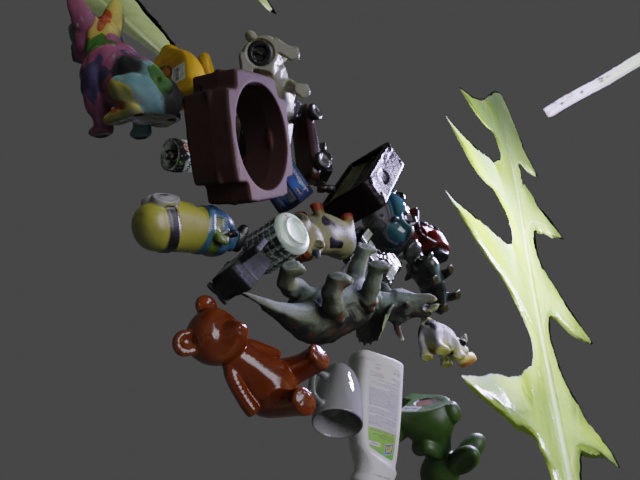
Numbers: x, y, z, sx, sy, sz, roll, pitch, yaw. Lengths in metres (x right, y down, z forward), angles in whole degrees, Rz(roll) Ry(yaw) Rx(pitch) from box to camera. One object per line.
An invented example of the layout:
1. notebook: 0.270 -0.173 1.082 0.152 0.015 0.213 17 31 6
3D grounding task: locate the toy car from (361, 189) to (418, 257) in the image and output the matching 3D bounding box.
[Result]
1. toy car: 0.149 -0.049 1.236 0.103 0.109 0.162 11 46 -25

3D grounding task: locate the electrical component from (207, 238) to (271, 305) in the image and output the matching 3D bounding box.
1. electrical component: -0.114 0.044 0.835 0.047 0.119 0.075 49 34 -12

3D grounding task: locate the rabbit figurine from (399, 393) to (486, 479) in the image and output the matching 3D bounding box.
1. rabbit figurine: 0.222 0.378 0.992 0.121 0.159 0.170 -15 92 -63

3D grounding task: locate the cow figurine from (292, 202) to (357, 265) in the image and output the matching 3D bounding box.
1. cow figurine: -0.002 -0.003 1.038 0.194 0.085 0.127 15 53 -50

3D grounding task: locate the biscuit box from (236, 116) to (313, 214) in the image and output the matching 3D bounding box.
1. biscuit box: -0.099 -0.152 1.044 0.202 0.059 0.063 56 36 -5

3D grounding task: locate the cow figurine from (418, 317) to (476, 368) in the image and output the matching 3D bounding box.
1. cow figurine: 0.289 0.236 1.227 0.167 0.068 0.098 26 41 -39

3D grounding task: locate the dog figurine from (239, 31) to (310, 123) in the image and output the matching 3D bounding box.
1. dog figurine: -0.101 -0.314 1.076 0.190 0.121 0.172 -155 -130 -81

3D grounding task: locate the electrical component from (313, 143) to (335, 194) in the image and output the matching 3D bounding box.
1. electrical component: 0.010 -0.151 1.173 0.045 0.078 0.102 7 51 -21

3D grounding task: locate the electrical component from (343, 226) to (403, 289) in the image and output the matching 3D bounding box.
1. electrical component: 0.110 0.037 1.161 0.134 0.058 0.115 53 34 -7

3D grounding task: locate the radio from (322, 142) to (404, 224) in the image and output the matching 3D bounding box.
1. radio: 0.100 -0.125 1.202 0.073 0.131 0.230 50 37 -16

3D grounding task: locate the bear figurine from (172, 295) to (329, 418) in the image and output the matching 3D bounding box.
1. bear figurine: -0.099 0.160 0.765 0.195 0.132 0.120 53 33 -19

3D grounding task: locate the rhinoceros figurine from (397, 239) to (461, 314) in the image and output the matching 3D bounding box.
1. rhinoceros figurine: 0.252 0.084 1.258 0.073 0.112 0.190 -38 110 -26

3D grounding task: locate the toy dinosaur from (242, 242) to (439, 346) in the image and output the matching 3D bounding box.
1. toy dinosaur: 0.024 0.121 0.940 0.405 0.131 0.192 -8 115 -35

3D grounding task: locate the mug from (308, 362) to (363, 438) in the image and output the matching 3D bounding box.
1. mug: 0.021 0.253 0.887 0.109 0.081 0.107 39 29 -20

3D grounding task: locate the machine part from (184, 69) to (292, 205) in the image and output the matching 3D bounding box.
1. machine part: -0.125 -0.160 0.856 0.201 0.087 0.201 -24 111 -66

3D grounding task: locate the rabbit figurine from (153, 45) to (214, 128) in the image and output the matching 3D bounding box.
1. rabbit figurine: -0.222 -0.250 0.950 0.173 0.122 0.162 34 31 -51

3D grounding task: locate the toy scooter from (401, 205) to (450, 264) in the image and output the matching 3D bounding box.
1. toy scooter: 0.253 -0.018 1.361 0.183 0.075 0.135 19 50 -35

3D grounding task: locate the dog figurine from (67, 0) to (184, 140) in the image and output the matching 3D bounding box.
1. dog figurine: -0.300 -0.267 0.797 0.108 0.192 0.219 -16 93 -47

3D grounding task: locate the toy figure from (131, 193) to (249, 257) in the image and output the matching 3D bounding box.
1. toy figure: -0.194 -0.015 0.815 0.180 0.082 0.089 21 48 -44

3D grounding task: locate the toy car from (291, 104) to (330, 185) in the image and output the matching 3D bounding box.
1. toy car: -0.027 -0.203 1.144 0.053 0.089 0.202 23 47 -39
